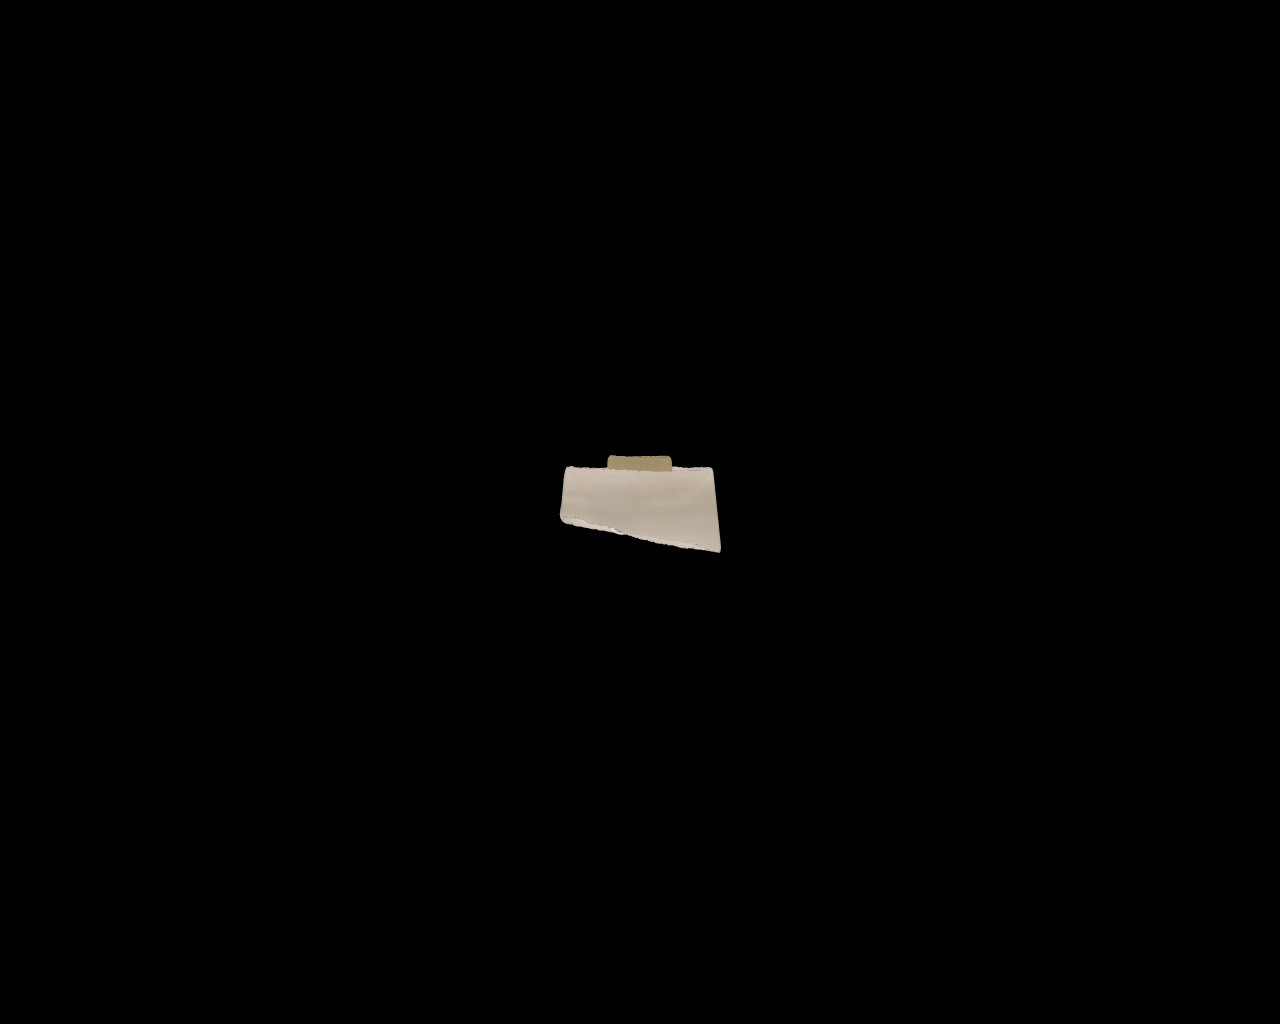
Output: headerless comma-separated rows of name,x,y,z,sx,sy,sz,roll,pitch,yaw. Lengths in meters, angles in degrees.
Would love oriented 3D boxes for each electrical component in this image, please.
electrical component,0.001,-0.003,0.650,0.099,0.064,0.099,0,3,0
